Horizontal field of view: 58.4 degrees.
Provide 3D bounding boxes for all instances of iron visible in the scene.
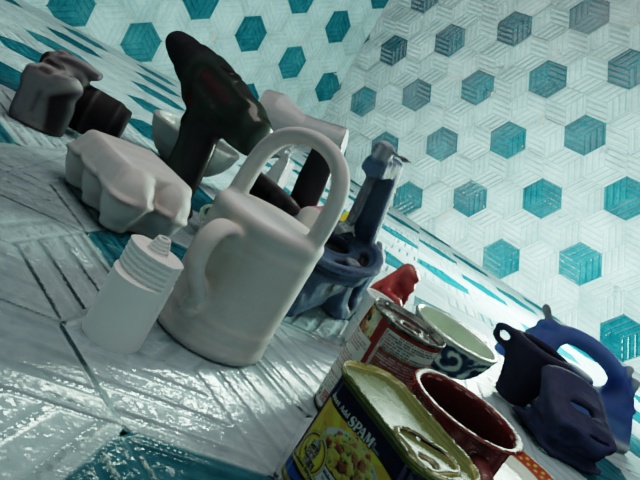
[{"bbox_3d":[0.417,0.218,0.913,0.258,0.141,0.119,31,10,0],"label":"iron"}]

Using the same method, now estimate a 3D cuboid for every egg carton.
[{"bbox_3d":[-0.209,-0.060,0.627,0.149,0.069,0.108,39,13,36],"label":"egg carton"}]

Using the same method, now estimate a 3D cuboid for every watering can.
[{"bbox_3d":[-0.046,-0.004,0.481,0.101,0.194,0.173,31,10,-3],"label":"watering can"}]

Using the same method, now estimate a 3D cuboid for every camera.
[{"bbox_3d":[-0.339,-0.197,0.810,0.137,0.101,0.143,28,11,-19],"label":"camera"}]

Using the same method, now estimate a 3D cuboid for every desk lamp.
[{"bbox_3d":[-0.055,-0.141,1.048,0.203,0.213,0.118,32,10,5],"label":"desk lamp"}]

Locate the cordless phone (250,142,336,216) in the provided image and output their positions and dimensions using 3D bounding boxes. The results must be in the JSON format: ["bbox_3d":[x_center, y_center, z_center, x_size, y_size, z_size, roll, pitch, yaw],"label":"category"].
[{"bbox_3d":[-0.044,-0.085,0.896,0.094,0.185,0.147,21,15,-46],"label":"cordless phone"}]

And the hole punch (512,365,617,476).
[{"bbox_3d":[0.325,0.230,0.737,0.109,0.091,0.101,29,11,-14],"label":"hole punch"}]

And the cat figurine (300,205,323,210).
[{"bbox_3d":[0.008,0.003,0.817,0.128,0.117,0.067,27,11,-22],"label":"cat figurine"}]

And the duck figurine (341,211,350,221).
[{"bbox_3d":[0.046,-0.011,1.082,0.078,0.086,0.104,23,13,-40],"label":"duck figurine"}]

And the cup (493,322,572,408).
[{"bbox_3d":[0.285,0.184,0.828,0.117,0.095,0.092,37,12,29],"label":"cup"}]

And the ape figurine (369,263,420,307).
[{"bbox_3d":[0.114,0.076,0.849,0.076,0.092,0.078,38,12,34],"label":"ape figurine"}]

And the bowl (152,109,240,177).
[{"bbox_3d":[-0.231,-0.159,1.016,0.167,0.074,0.167,30,10,-6],"label":"bowl"}]

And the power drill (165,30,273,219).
[{"bbox_3d":[-0.170,-0.144,0.744,0.229,0.208,0.076,37,12,29],"label":"power drill"}]

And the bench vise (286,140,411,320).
[{"bbox_3d":[0.034,-0.013,0.683,0.121,0.219,0.208,33,10,7],"label":"bench vise"}]
